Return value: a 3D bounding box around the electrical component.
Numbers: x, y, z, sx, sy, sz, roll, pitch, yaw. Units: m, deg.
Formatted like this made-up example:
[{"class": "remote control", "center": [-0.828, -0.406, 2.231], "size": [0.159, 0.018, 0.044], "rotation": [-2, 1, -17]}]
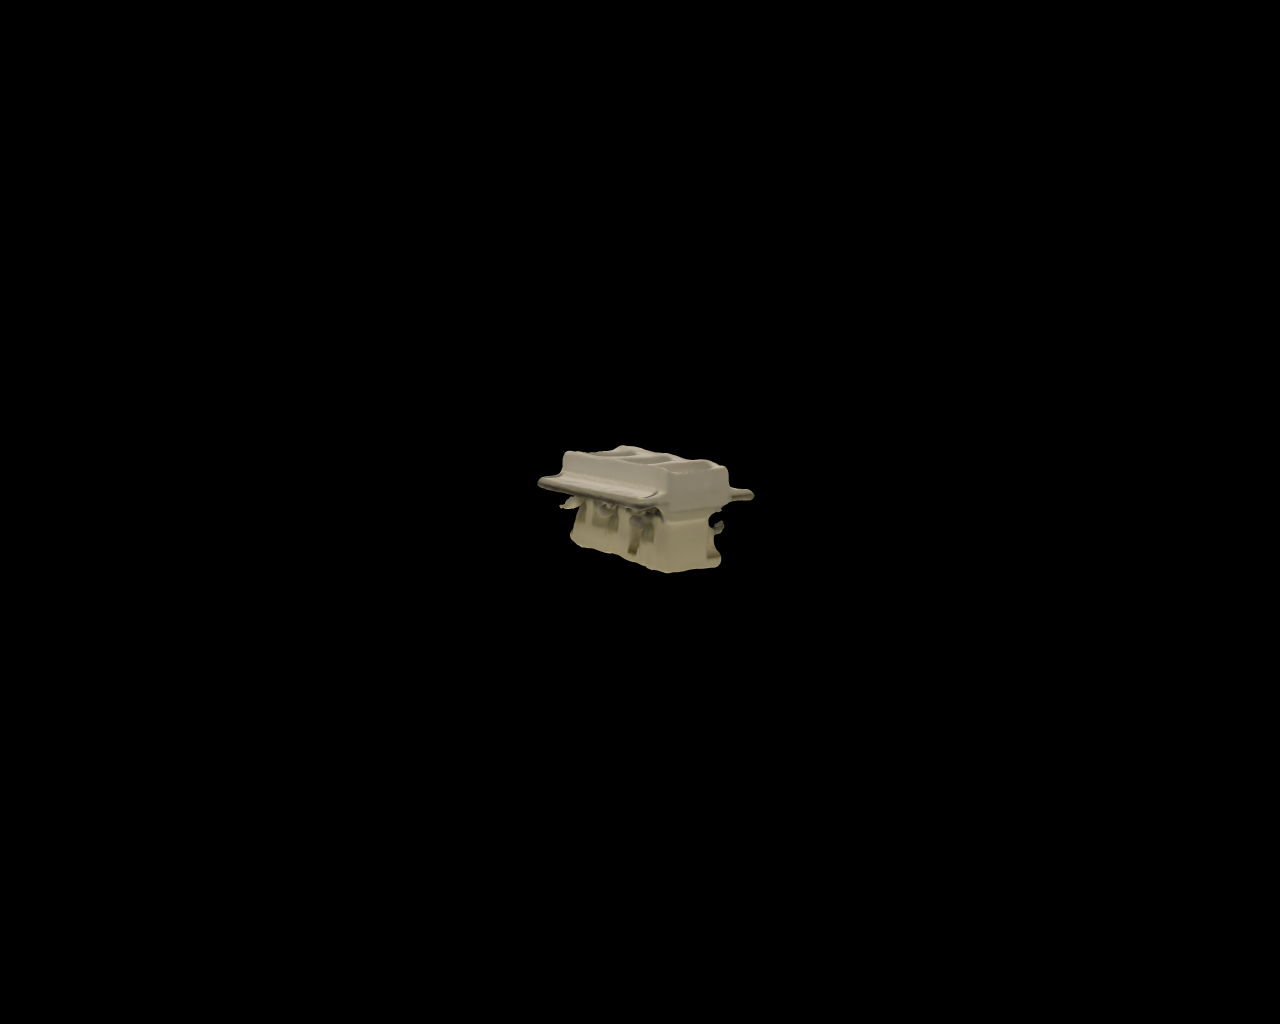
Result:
[{"class": "electrical component", "center": [0.001, -0.003, 0.650], "size": [0.079, 0.063, 0.121], "rotation": [-6, 11, -31]}]
